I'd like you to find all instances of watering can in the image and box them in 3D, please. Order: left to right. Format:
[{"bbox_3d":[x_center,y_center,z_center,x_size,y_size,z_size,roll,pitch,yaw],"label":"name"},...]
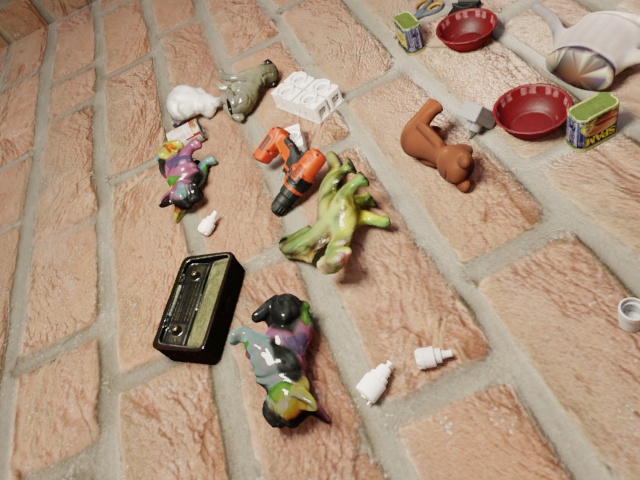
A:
[{"bbox_3d":[0.603,-0.459,1.192,0.226,0.102,0.352,-45,50,-15],"label":"watering can"}]

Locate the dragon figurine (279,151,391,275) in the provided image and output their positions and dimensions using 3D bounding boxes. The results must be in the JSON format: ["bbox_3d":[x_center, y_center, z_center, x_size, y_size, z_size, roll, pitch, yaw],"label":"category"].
[{"bbox_3d":[0.003,-0.057,1.128,0.243,0.120,0.417,-35,31,1],"label":"dragon figurine"}]

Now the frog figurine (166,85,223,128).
[{"bbox_3d":[-0.386,-0.420,1.573,0.159,0.120,0.140,-5,31,34],"label":"frog figurine"}]
